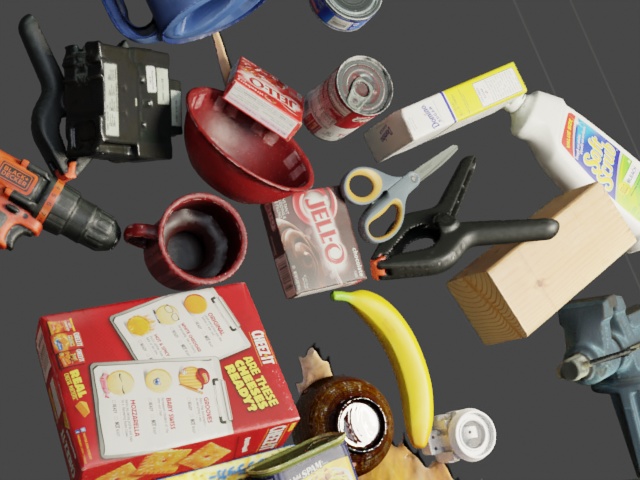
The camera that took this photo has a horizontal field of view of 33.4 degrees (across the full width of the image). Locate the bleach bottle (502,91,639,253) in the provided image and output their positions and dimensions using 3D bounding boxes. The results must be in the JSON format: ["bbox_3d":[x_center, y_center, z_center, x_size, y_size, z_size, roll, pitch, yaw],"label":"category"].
[{"bbox_3d":[0.323,-0.097,1.335,0.250,0.068,0.102,38,66,-10],"label":"bleach bottle"}]

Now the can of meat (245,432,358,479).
[{"bbox_3d":[-0.010,0.242,1.029,0.101,0.058,0.084,-19,89,-31],"label":"can of meat"}]

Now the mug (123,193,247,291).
[{"bbox_3d":[-0.142,0.004,1.085,0.117,0.082,0.093,9,74,-23],"label":"mug"}]

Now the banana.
[{"bbox_3d":[0.082,0.131,1.182,0.069,0.037,0.198,-29,87,-23],"label":"banana"}]

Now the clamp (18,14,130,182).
[{"bbox_3d":[-0.246,-0.144,1.097,0.120,0.039,0.171,-2,85,-31],"label":"clamp"}]

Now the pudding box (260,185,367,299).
[{"bbox_3d":[-0.008,0.001,1.171,0.089,0.039,0.113,-12,83,-27],"label":"pudding box"}]

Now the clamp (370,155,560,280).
[{"bbox_3d":[0.143,-0.018,1.223,0.209,0.036,0.165,-24,44,-11],"label":"clamp"}]

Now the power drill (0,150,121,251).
[{"bbox_3d":[-0.305,0.013,1.024,0.184,0.057,0.187,30,65,-12],"label":"power drill"}]

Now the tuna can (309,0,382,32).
[{"bbox_3d":[0.030,-0.292,1.261,0.086,0.034,0.086,6,75,-24],"label":"tuna can"}]

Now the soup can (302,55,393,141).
[{"bbox_3d":[0.028,-0.156,1.189,0.068,0.102,0.068,6,76,-24],"label":"soup can"}]

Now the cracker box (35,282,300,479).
[{"bbox_3d":[-0.150,0.140,1.029,0.213,0.072,0.164,-9,58,-26],"label":"cracker box"}]

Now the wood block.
[{"bbox_3d":[0.263,0.026,1.262,0.205,0.090,0.091,-35,95,-27],"label":"wood block"}]

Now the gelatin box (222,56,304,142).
[{"bbox_3d":[-0.060,-0.156,1.168,0.089,0.030,0.073,32,26,-15],"label":"gelatin box"}]

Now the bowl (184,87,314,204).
[{"bbox_3d":[-0.086,-0.088,1.122,0.162,0.055,0.162,32,25,-17],"label":"bowl"}]

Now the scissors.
[{"bbox_3d":[0.088,-0.078,1.226,0.096,0.016,0.201,45,53,-14],"label":"scissors"}]

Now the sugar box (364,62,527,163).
[{"bbox_3d":[0.146,-0.150,1.247,0.176,0.093,0.048,-23,87,-28],"label":"sugar box"}]

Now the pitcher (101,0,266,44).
[{"bbox_3d":[-0.169,-0.337,1.137,0.149,0.145,0.243,-24,85,-39],"label":"pitcher"}]
